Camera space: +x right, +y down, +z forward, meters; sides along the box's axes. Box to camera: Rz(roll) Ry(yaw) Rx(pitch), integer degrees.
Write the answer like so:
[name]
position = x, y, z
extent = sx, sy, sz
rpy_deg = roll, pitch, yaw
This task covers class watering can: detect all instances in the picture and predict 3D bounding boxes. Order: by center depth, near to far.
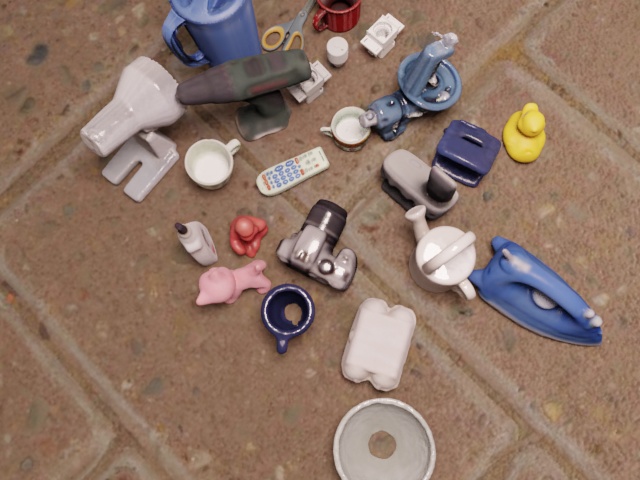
[watering can]
position = 0.202, 0.023, 0.958
extent = 0.172, 0.194, 0.101
rpy_deg = 34, 82, 9

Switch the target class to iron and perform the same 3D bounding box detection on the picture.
[iron]
position = 0.387, 0.095, 0.962
extent = 0.258, 0.141, 0.119
rpy_deg = 35, 82, 9

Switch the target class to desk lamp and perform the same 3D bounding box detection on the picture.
[desk lamp]
position = -0.322, -0.193, 1.013
extent = 0.118, 0.213, 0.203
rpy_deg = 36, 83, 9

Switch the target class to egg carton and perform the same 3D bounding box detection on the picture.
[egg carton]
position = 0.101, 0.180, 0.995
extent = 0.107, 0.069, 0.150
rpy_deg = 16, 80, 6

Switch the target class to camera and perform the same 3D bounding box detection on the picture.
[camera]
position = 0.009, 0.004, 1.018
extent = 0.143, 0.101, 0.137
rpy_deg = 25, 81, 7

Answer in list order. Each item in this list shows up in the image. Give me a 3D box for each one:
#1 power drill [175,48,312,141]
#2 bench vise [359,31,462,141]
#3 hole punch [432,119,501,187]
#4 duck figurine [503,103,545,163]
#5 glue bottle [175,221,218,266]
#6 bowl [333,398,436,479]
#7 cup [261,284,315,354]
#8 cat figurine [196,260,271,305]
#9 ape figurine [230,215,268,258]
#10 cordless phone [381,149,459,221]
[power drill]
position = -0.123, -0.255, 1.020
extent = 0.229, 0.208, 0.075
rpy_deg = -23, 78, -2
[bench vise]
position = 0.172, -0.260, 1.002
extent = 0.121, 0.220, 0.207
rpy_deg = 40, 83, 9
[hole punch]
position = 0.267, -0.167, 1.045
extent = 0.108, 0.091, 0.101
rpy_deg = 27, 81, 8
[duck figurine]
position = 0.382, -0.200, 1.049
extent = 0.077, 0.086, 0.104
rpy_deg = 3, 79, 3
[glue bottle]
position = -0.220, -0.004, 0.992
extent = 0.037, 0.173, 0.078
rpy_deg = -26, 79, -2
[bowl]
position = 0.105, 0.348, 0.959
extent = 0.167, 0.075, 0.167
rpy_deg = 0, 79, 3
[cup]
position = -0.053, 0.140, 0.997
extent = 0.091, 0.095, 0.118
rpy_deg = 7, 79, 4
[cat figurine]
position = -0.156, 0.072, 1.003
extent = 0.128, 0.118, 0.067
rpy_deg = -21, 78, -1
[ape figurine]
position = -0.133, -0.015, 1.032
extent = 0.078, 0.092, 0.076
rpy_deg = -28, 79, -3
[cordless phone]
position = 0.177, -0.112, 0.990
extent = 0.147, 0.185, 0.094
rpy_deg = 39, 83, 9
